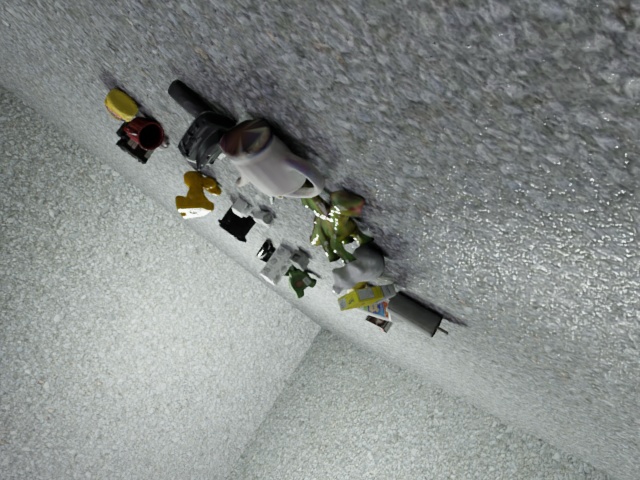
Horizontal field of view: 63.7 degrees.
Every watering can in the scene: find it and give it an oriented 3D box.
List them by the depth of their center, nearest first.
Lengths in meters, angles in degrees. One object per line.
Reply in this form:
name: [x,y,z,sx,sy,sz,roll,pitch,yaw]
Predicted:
watering can: [-0.142,-0.170,1.170,0.348,0.105,0.221,10,153,45]

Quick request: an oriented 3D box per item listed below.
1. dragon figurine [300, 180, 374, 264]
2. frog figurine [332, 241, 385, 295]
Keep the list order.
dragon figurine: [0.004,-0.066,1.311,0.240,0.123,0.410,57,158,-17]
frog figurine: [0.101,0.087,1.411,0.123,0.161,0.135,30,165,9]
